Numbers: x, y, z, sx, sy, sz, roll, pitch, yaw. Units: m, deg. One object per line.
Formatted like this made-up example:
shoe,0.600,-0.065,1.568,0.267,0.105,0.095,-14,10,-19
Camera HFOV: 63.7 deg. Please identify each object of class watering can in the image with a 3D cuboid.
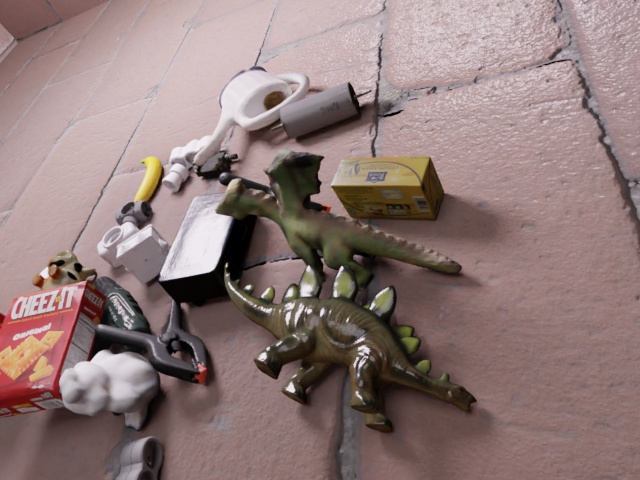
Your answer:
watering can,-0.189,-0.320,1.265,0.349,0.102,0.228,-35,42,-10

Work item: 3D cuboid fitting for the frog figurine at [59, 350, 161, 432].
frog figurine,-0.342,0.228,0.833,0.123,0.156,0.139,-41,44,-9

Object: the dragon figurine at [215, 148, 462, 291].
dragon figurine,0.002,-0.041,0.820,0.410,0.238,0.125,1,48,34
